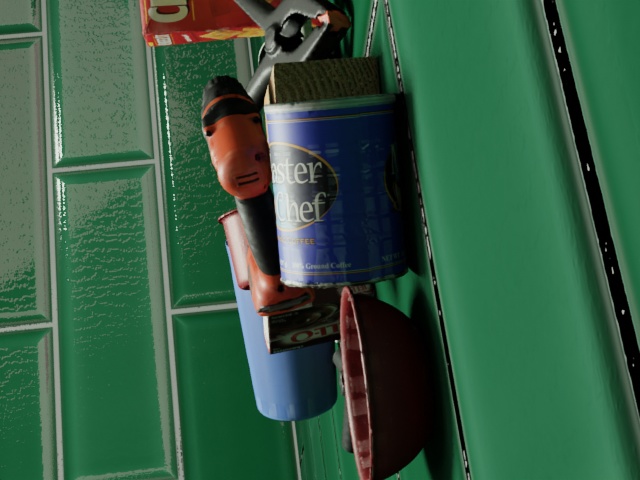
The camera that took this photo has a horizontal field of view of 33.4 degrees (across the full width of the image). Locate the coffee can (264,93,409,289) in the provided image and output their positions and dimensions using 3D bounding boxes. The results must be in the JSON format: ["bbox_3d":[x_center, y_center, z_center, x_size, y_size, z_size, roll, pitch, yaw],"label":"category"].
[{"bbox_3d":[0.013,-0.040,0.836,0.103,0.102,0.140,-127,32,-81],"label":"coffee can"}]

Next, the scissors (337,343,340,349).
[{"bbox_3d":[0.032,0.108,1.298,0.202,0.016,0.096,90,173,-47],"label":"scissors"}]

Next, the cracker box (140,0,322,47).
[{"bbox_3d":[-0.108,-0.323,1.256,0.072,0.213,0.164,147,117,-86],"label":"cracker box"}]

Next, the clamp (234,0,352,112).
[{"bbox_3d":[-0.041,-0.195,1.112,0.210,0.036,0.164,5,90,56],"label":"clamp"}]

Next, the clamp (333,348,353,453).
[{"bbox_3d":[0.037,0.147,1.154,0.171,0.039,0.120,103,157,-57],"label":"clamp"}]

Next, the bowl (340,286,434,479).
[{"bbox_3d":[0.053,0.113,0.832,0.162,0.055,0.162,174,90,-85],"label":"bowl"}]

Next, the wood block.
[{"bbox_3d":[-0.001,-0.107,0.995,0.206,0.090,0.090,174,90,-85],"label":"wood block"}]

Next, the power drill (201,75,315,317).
[{"bbox_3d":[-0.061,-0.040,0.956,0.184,0.057,0.187,-107,0,-57],"label":"power drill"}]

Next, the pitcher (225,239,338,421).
[{"bbox_3d":[-0.035,0.102,1.388,0.145,0.149,0.243,-132,35,-71],"label":"pitcher"}]

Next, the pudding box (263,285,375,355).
[{"bbox_3d":[-0.003,0.074,1.094,0.090,0.113,0.039,91,168,-58],"label":"pudding box"}]

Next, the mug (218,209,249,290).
[{"bbox_3d":[-0.054,0.004,1.152,0.117,0.093,0.081,142,116,-69],"label":"mug"}]
